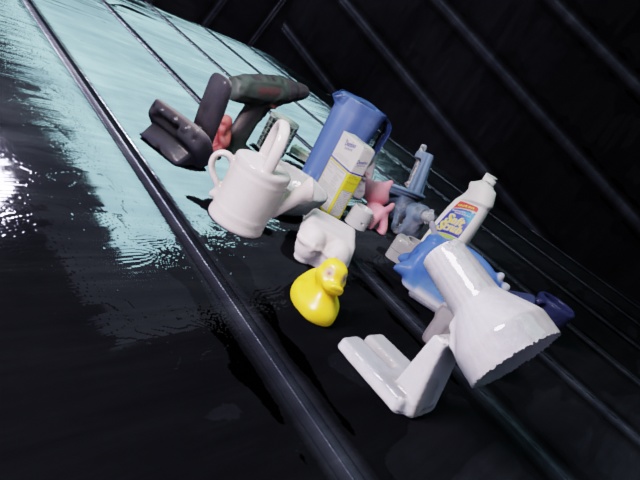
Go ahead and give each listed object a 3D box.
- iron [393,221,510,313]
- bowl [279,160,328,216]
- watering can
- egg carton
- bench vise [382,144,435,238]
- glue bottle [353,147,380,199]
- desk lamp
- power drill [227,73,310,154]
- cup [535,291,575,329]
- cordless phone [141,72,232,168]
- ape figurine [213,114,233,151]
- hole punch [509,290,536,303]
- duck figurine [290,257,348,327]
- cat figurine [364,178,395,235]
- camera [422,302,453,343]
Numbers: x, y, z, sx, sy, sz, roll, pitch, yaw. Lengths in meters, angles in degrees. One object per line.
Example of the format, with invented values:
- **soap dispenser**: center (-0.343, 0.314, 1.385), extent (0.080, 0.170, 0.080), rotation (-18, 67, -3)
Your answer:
- **iron**: center (0.277, 0.080, 1.115), extent (0.258, 0.141, 0.119), rotation (32, 18, 4)
- **bowl**: center (-0.072, -0.097, 1.139), extent (0.168, 0.074, 0.167), rotation (28, 19, -10)
- **watering can**: center (-0.092, -0.107, 0.946), extent (0.173, 0.194, 0.100), rotation (16, 24, -38)
- **egg carton**: center (0.009, 0.004, 1.014), extent (0.107, 0.069, 0.150), rotation (29, 19, -7)
- **bench vise**: center (0.248, -0.123, 1.469), extent (0.122, 0.219, 0.206), rotation (7, 30, -51)
- **glue bottle**: center (0.121, -0.197, 1.536), extent (0.078, 0.173, 0.037), rotation (22, 20, -23)
- **desk lamp**: center (0.157, 0.120, 0.715), extent (0.118, 0.213, 0.202), rotation (7, 30, -51)
- **power drill**: center (-0.141, -0.284, 1.304), extent (0.075, 0.208, 0.230), rotation (41, 21, 28)
- **cup**: center (0.500, 0.175, 1.288), extent (0.118, 0.095, 0.091), rotation (17, 23, -35)
- **cordless phone**: center (-0.242, -0.243, 1.081), extent (0.147, 0.185, 0.094), rotation (36, 19, 15)
- **ape figurine**: center (-0.218, -0.227, 1.222), extent (0.077, 0.092, 0.076), rotation (40, 21, 26)
- **hole punch**: center (0.400, 0.139, 1.234), extent (0.101, 0.091, 0.109), rotation (35, 19, 12)
- **duck figurine**: center (0.007, 0.063, 0.832), extent (0.078, 0.086, 0.104), rotation (23, 20, -21)
- **cat figurine**: center (0.142, -0.093, 1.390), extent (0.067, 0.117, 0.127), rotation (20, 21, -30)
- **camera**: center (0.266, 0.155, 0.971), extent (0.136, 0.100, 0.144), rotation (38, 20, 20)
